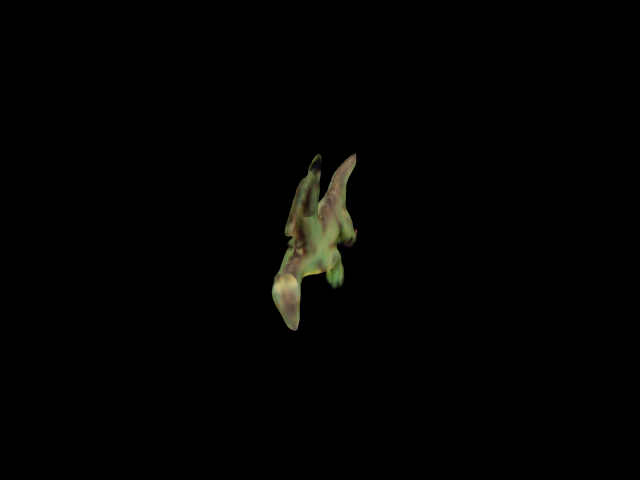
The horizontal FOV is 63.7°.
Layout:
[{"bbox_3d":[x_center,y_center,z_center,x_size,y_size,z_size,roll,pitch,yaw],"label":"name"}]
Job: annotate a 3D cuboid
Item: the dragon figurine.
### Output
[{"bbox_3d":[0.003,-0.043,0.850,0.122,0.418,0.238,13,-27,7],"label":"dragon figurine"}]
